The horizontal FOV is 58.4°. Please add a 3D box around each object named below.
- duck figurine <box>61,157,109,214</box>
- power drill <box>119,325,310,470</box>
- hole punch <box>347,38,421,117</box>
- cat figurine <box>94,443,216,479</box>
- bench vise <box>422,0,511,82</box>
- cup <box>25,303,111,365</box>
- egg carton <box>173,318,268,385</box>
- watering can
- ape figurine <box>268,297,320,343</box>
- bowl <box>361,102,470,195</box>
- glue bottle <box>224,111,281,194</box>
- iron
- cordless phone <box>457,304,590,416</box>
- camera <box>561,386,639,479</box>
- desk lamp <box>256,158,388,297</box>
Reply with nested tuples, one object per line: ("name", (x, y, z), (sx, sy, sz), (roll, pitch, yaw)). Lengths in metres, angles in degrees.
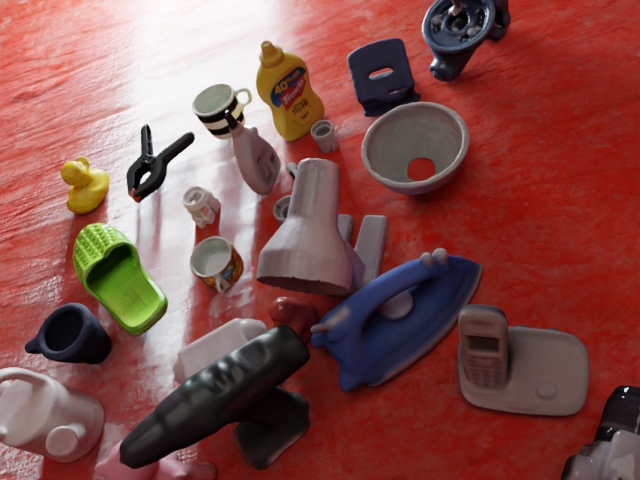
("duck figurine", (-0.460, -0.110, 1.092), (0.077, 0.086, 0.104), (7, 62, 23))
("power drill", (-0.098, 0.209, 0.695), (0.230, 0.209, 0.075), (-41, 55, -8))
("hole punch", (0.110, -0.283, 0.996), (0.108, 0.091, 0.101), (-16, 56, 10))
("cat figurine", (-0.217, 0.296, 0.738), (0.127, 0.118, 0.067), (7, 63, 23))
("bench vise", (0.237, -0.402, 0.946), (0.121, 0.220, 0.207), (14, 65, 26))
("cup", (-0.384, 0.162, 0.893), (0.117, 0.095, 0.091), (-23, 55, 5))
("egg carton", (-0.132, 0.179, 0.811), (0.150, 0.070, 0.107), (-30, 55, -1))
("watering can", (-0.390, 0.238, 0.788), (0.172, 0.194, 0.101), (1, 60, 20))
("ape figurine", (-0.044, 0.109, 0.809), (0.076, 0.092, 0.077), (-14, 56, 11))
("bowl", (0.152, -0.131, 0.898), (0.167, 0.075, 0.167), (-9, 57, 14))
("glue bottle", (-0.117, -0.152, 0.945), (0.037, 0.173, 0.078), (10, 64, 25))
("iron", (0.102, 0.077, 0.747), (0.258, 0.142, 0.118), (-36, 55, -4))
("cordless phone", (0.226, 0.129, 0.645), (0.147, 0.185, 0.094), (-1, 59, 19))
("camera", (0.340, 0.229, 0.595), (0.142, 0.101, 0.137), (17, 67, 27))
("desk lamp", (0.007, 0.003, 0.782), (0.117, 0.214, 0.203), (2, 61, 21))
